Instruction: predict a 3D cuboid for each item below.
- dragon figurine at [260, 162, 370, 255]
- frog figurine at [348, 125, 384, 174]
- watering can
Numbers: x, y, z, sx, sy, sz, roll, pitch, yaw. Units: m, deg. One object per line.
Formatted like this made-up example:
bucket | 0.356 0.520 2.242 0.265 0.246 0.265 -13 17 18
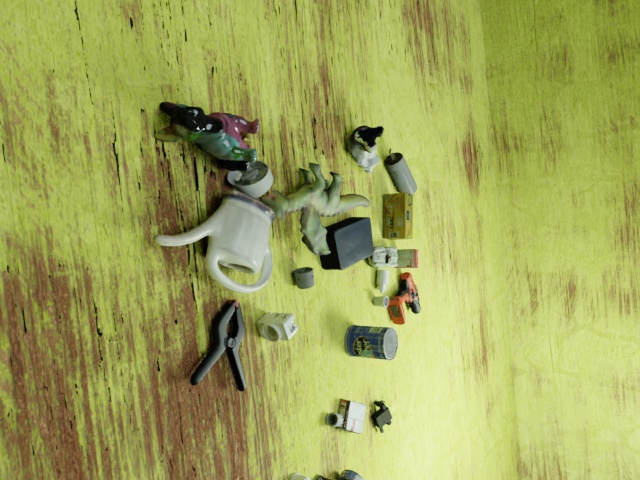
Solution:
dragon figurine | 0.004 -0.074 1.466 0.407 0.122 0.246 23 71 -39
frog figurine | 0.151 -0.307 1.757 0.156 0.123 0.140 100 -3 -61
watering can | -0.210 -0.014 1.162 0.343 0.103 0.228 38 56 -48
